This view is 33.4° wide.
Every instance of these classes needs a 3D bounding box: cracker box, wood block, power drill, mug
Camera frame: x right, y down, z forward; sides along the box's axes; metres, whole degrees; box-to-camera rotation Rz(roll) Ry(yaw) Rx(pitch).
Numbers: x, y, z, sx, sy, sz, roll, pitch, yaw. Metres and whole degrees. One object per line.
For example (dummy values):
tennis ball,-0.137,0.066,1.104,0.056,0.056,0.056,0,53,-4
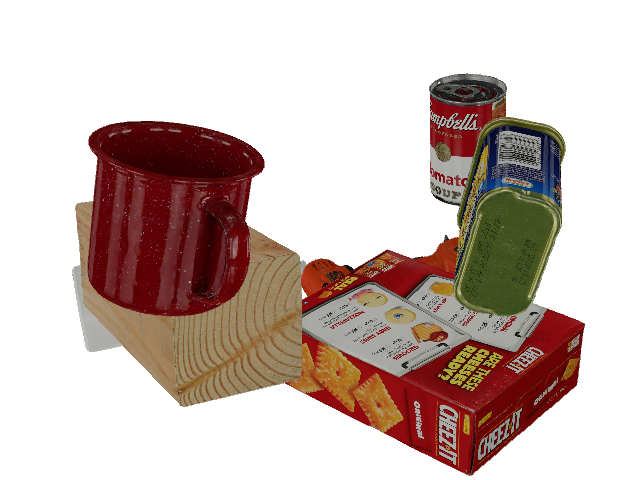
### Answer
cracker box,0.088,0.095,0.906,0.214,0.072,0.163,21,36,37
wood block,-0.099,0.032,0.762,0.090,0.090,0.206,-10,19,-27
power drill,0.092,0.057,1.101,0.187,0.057,0.185,-10,27,-20
mug,-0.074,-0.007,0.569,0.093,0.081,0.117,-9,29,-40

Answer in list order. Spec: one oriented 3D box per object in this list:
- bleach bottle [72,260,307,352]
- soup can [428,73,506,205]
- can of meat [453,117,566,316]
bleach bottle,-0.139,0.053,1.170,0.250,0.068,0.103,-11,37,-12
soup can,0.132,-0.091,0.962,0.068,0.102,0.068,-3,30,1
can of meat,0.120,-0.014,0.685,0.057,0.102,0.084,13,38,3
